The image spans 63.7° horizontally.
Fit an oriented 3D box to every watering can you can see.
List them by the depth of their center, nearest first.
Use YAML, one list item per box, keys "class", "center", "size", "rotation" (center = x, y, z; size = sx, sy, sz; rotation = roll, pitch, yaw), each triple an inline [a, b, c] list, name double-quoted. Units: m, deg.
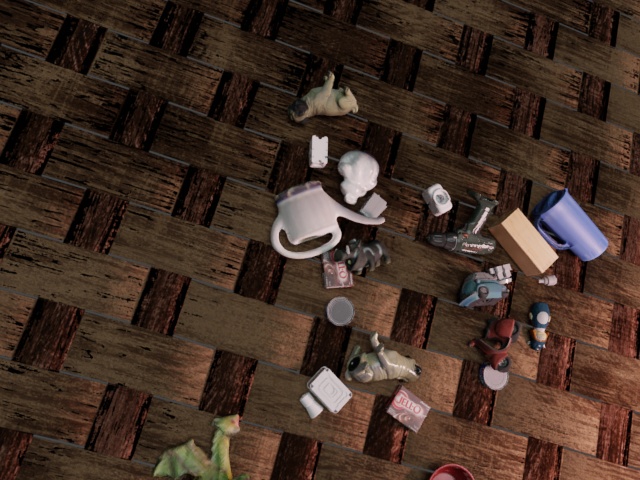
- class: "watering can"
  center: [0.005, -0.079, 1.565]
  size: [0.348, 0.103, 0.226]
  rotation: [-21, 83, -7]

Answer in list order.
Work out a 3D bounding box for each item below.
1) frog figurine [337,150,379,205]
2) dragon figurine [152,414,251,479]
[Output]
- class: "frog figurine"
  center: [0.111, -0.197, 1.617]
  size: [0.136, 0.121, 0.162]
  rotation: [36, 61, -23]
- class: "dragon figurine"
  center: [-0.333, 0.652, 1.357]
  size: [0.244, 0.120, 0.415]
  rotation: [34, 71, 14]
